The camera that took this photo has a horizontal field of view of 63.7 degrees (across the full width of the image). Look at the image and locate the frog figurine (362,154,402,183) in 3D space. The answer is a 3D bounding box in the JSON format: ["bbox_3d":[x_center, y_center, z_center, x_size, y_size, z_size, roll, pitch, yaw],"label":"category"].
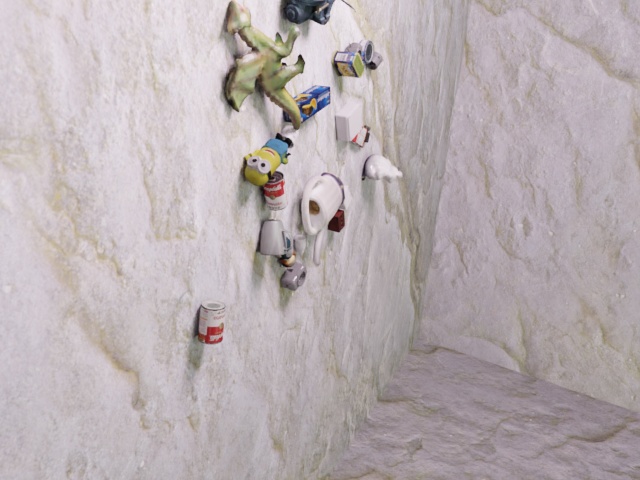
[{"bbox_3d":[0.272,-0.303,2.214,0.140,0.160,0.120,-42,139,-50],"label":"frog figurine"}]

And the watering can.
[{"bbox_3d":[0.006,-0.092,1.822,0.229,0.104,0.339,-52,145,-41],"label":"watering can"}]

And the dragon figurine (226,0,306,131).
[{"bbox_3d":[-0.155,-0.421,1.349,0.246,0.123,0.401,-36,136,-30],"label":"dragon figurine"}]
